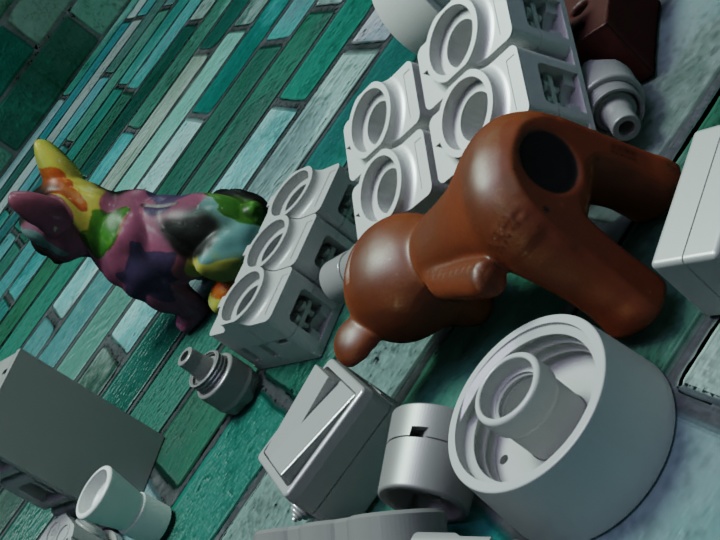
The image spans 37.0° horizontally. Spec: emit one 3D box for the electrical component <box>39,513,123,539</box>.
[{"bbox_3d":[-0.231,0.239,0.860,0.080,0.051,0.080,-39,29,27],"label":"electrical component"}]

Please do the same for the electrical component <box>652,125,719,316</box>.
[{"bbox_3d":[0.190,-0.028,0.503,0.076,0.047,0.083,-12,47,54],"label":"electrical component"}]

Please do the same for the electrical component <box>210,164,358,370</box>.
[{"bbox_3d":[-0.052,-0.004,0.859,0.089,0.062,0.150,-16,43,51],"label":"electrical component"}]

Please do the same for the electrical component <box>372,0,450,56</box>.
[{"bbox_3d":[0.058,-0.227,0.910,0.060,0.108,0.108,-37,29,41],"label":"electrical component"}]

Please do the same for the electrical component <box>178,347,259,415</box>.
[{"bbox_3d":[-0.115,0.084,0.851,0.043,0.062,0.043,-39,29,27],"label":"electrical component"}]

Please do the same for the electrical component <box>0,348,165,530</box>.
[{"bbox_3d":[-0.253,0.147,0.899,0.062,0.150,0.089,-25,37,42],"label":"electrical component"}]

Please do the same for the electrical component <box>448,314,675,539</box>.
[{"bbox_3d":[0.091,0.072,0.527,0.108,0.060,0.108,-39,29,27],"label":"electrical component"}]

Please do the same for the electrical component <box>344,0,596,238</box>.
[{"bbox_3d":[0.060,-0.095,0.711,0.186,0.060,0.105,-39,51,48],"label":"electrical component"}]

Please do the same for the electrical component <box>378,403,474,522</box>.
[{"bbox_3d":[0.039,0.105,0.581,0.055,0.055,0.047,-21,43,47],"label":"electrical component"}]

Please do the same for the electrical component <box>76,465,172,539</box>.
[{"bbox_3d":[-0.178,0.184,0.826,0.044,0.065,0.044,-40,29,27],"label":"electrical component"}]

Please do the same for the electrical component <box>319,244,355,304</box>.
[{"bbox_3d":[0.000,0.000,0.793,0.065,0.044,0.044,-29,34,49],"label":"electrical component"}]

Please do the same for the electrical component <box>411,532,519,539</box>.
[{"bbox_3d":[0.054,0.150,0.482,0.057,0.078,0.058,-7,48,29],"label":"electrical component"}]

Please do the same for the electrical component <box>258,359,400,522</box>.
[{"bbox_3d":[-0.019,0.111,0.660,0.096,0.061,0.062,-54,26,-1],"label":"electrical component"}]

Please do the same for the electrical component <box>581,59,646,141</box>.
[{"bbox_3d":[0.154,-0.101,0.660,0.043,0.043,0.062,-43,29,20],"label":"electrical component"}]

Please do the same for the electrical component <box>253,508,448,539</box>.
[{"bbox_3d":[-0.005,0.172,0.575,0.138,0.052,0.073,-23,66,47],"label":"electrical component"}]
